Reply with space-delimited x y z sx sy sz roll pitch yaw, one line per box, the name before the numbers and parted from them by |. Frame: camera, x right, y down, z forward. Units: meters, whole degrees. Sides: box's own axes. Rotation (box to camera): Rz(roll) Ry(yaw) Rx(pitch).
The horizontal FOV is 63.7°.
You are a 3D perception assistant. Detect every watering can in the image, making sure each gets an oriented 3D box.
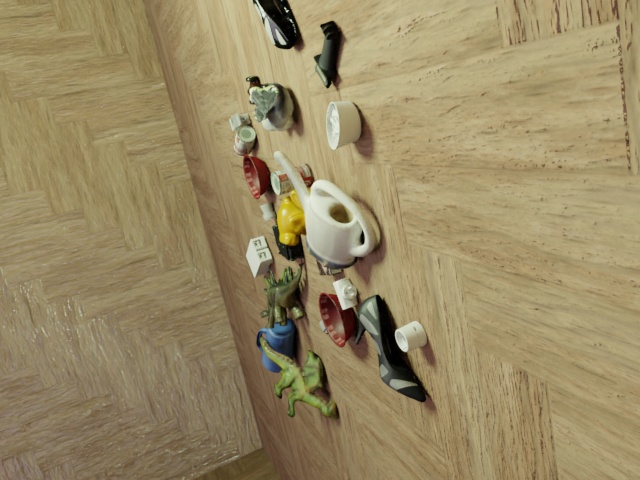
watering can | 0.004 -0.064 1.266 0.105 0.219 0.352 -30 55 -31

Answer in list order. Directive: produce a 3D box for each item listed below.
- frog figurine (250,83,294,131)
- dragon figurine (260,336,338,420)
frog figurine | -0.118 -0.357 1.434 0.122 0.139 0.158 -40 -24 8
dragon figurine | -0.069 0.488 1.894 0.239 0.415 0.123 -44 -20 31
